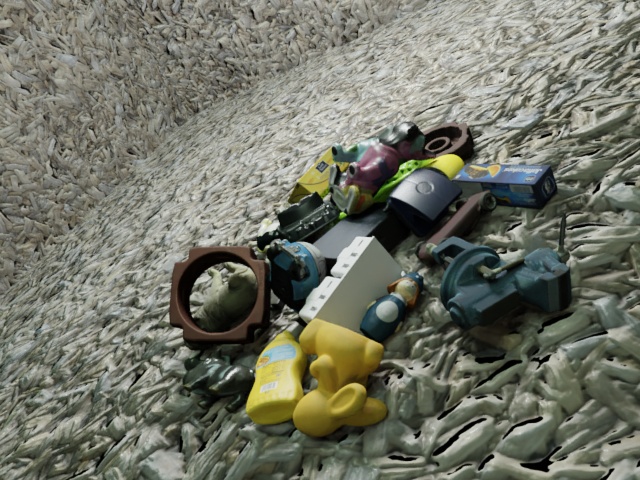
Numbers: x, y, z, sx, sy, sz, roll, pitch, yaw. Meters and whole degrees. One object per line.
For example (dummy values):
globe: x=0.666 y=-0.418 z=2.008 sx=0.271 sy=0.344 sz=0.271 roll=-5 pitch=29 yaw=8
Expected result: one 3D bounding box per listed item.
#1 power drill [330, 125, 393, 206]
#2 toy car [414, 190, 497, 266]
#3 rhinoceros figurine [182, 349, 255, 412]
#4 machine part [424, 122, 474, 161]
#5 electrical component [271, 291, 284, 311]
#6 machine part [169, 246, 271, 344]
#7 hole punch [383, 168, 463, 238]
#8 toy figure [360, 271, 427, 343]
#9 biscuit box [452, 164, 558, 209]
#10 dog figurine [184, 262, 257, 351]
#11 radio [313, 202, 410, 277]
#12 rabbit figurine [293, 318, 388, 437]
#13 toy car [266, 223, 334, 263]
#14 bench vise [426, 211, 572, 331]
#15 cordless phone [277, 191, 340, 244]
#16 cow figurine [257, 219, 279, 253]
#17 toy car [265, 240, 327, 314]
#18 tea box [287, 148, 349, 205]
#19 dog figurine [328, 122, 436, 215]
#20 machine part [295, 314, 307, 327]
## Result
power drill: x=0.127 y=-0.195 z=1.389 sx=0.207 sy=0.086 sz=0.232 roll=-44 pitch=3 yaw=-30
toy car: x=0.266 y=-0.023 z=1.036 sx=0.202 sy=0.053 sz=0.089 roll=-43 pitch=8 yaw=-22
rhinoceros figurine: x=-0.205 y=0.263 z=1.041 sx=0.190 sy=0.073 sz=0.112 roll=-2 pitch=41 yaw=44
machine part: x=0.296 y=-0.222 z=1.331 sx=0.179 sy=0.056 sz=0.179 roll=-24 pitch=29 yaw=15
electrical component: x=-0.093 y=0.131 z=1.196 sx=0.094 sy=0.021 sz=0.063 roll=-9 pitch=35 yaw=37
machine part: x=-0.206 y=0.117 z=1.131 sx=0.201 sy=0.087 sz=0.201 roll=-2 pitch=72 yaw=5
hole punch: x=0.212 y=-0.085 z=1.094 sx=0.142 sy=0.116 sz=0.092 roll=-44 pitch=-4 yaw=-20
toy figure: x=0.134 y=0.113 z=0.945 sx=0.154 sy=0.064 sz=0.058 roll=-47 pitch=13 yaw=-17
biscuit box: x=0.363 y=-0.110 z=1.068 sx=0.063 sy=0.059 sz=0.203 roll=-44 pitch=29 yaw=-21
dog figurine: x=-0.209 y=0.160 z=1.203 sx=0.172 sy=0.121 sz=0.190 roll=-22 pitch=38 yaw=41
radio: x=0.080 y=0.003 z=1.134 sx=0.131 sy=0.073 sz=0.229 roll=0 pitch=31 yaw=47
rabbit figurine: x=0.030 y=0.230 z=0.836 sx=0.163 sy=0.121 sz=0.173 roll=17 pitch=69 yaw=45
toy car: x=-0.049 y=-0.001 z=1.306 sx=0.202 sy=0.073 sz=0.056 roll=-40 pitch=62 yaw=-14
bench vise: x=0.266 y=0.044 z=0.857 sx=0.224 sy=0.128 sz=0.241 roll=-36 pitch=32 yaw=-10
cordless phone: x=-0.002 y=-0.004 z=1.211 sx=0.146 sy=0.088 sz=0.184 roll=-32 pitch=64 yaw=-10
cow figurine: x=-0.093 y=-0.018 z=1.391 sx=0.167 sy=0.068 sz=0.098 roll=-16 pitch=37 yaw=36
toy car: x=-0.039 y=0.057 z=1.029 sx=0.109 sy=0.161 sz=0.103 roll=35 pitch=53 yaw=30
tea box: x=0.001 y=-0.149 z=1.348 sx=0.169 sy=0.068 sz=0.098 roll=-49 pitch=-3 yaw=-32
dog figurine: x=0.138 y=-0.159 z=1.163 sx=0.219 sy=0.191 sz=0.109 roll=-17 pitch=46 yaw=-22
machine part: x=-0.019 y=0.129 z=1.105 sx=0.084 sy=0.039 sz=0.139 roll=-21 pitch=27 yaw=11
